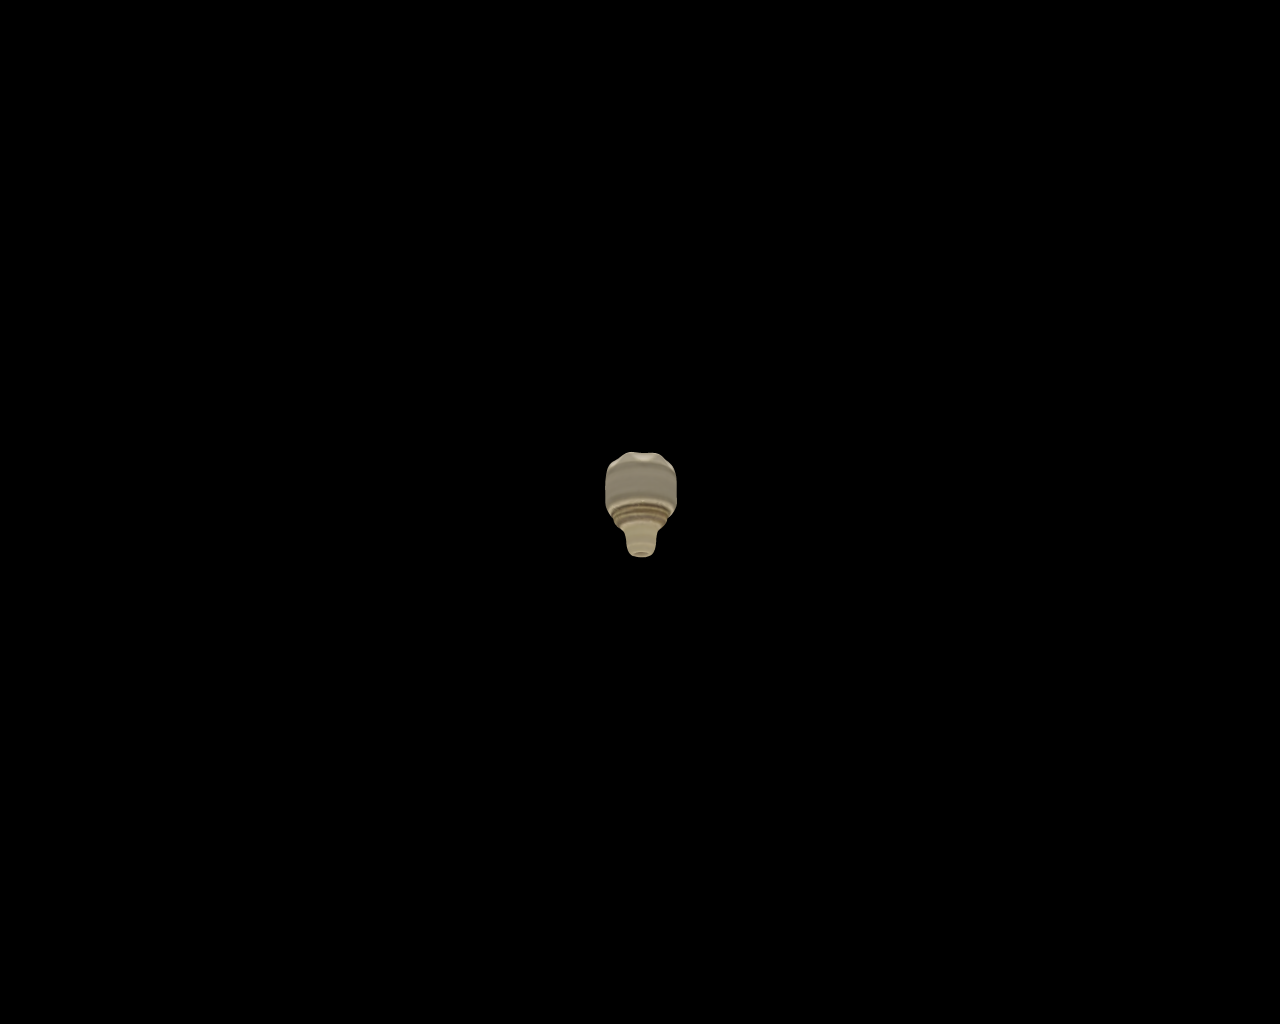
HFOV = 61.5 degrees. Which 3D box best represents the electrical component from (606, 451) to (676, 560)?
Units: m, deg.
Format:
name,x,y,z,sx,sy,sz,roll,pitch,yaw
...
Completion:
name,x,y,z,sx,sy,sz,roll,pitch,yaw
electrical component,0.001,-0.003,0.650,0.043,0.062,0.043,0,-21,0
